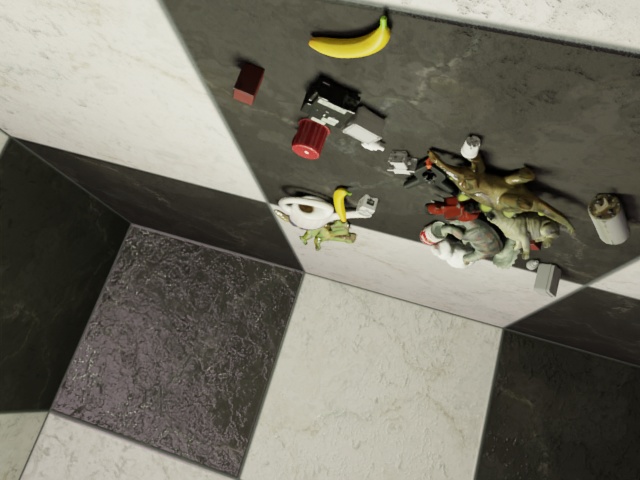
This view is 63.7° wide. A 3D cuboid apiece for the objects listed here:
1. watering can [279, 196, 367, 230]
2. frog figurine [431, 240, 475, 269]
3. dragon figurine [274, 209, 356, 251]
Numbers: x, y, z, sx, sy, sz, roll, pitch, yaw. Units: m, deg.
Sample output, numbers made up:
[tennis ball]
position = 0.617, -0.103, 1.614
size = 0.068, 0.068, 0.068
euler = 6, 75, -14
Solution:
[watering can]
position = 0.006, -0.101, 2.007
size = 0.347, 0.105, 0.221
euler = 11, 163, -7
[frog figurine]
position = 0.489, 0.055, 1.894
size = 0.160, 0.121, 0.138
euler = -13, -158, -30
[dragon figurine]
position = 0.014, -0.062, 2.206
size = 0.241, 0.124, 0.405
euler = -15, 150, 33
